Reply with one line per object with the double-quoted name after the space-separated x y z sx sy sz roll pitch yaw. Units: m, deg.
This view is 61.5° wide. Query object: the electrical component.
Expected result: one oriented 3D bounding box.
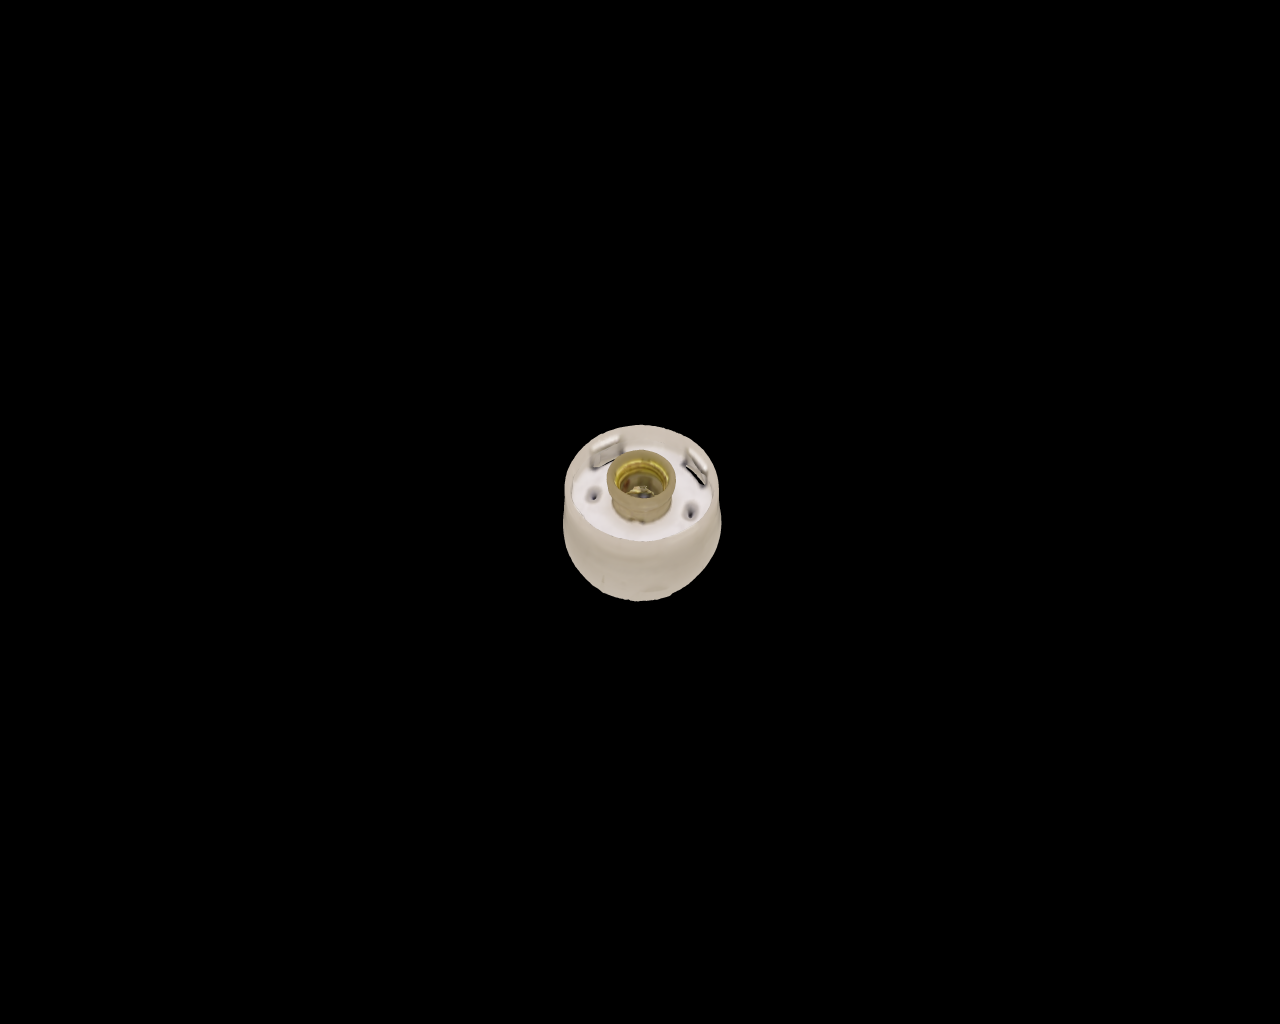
0.001 -0.003 0.650 0.099 0.099 0.064 0 -37 0 "electrical component"
